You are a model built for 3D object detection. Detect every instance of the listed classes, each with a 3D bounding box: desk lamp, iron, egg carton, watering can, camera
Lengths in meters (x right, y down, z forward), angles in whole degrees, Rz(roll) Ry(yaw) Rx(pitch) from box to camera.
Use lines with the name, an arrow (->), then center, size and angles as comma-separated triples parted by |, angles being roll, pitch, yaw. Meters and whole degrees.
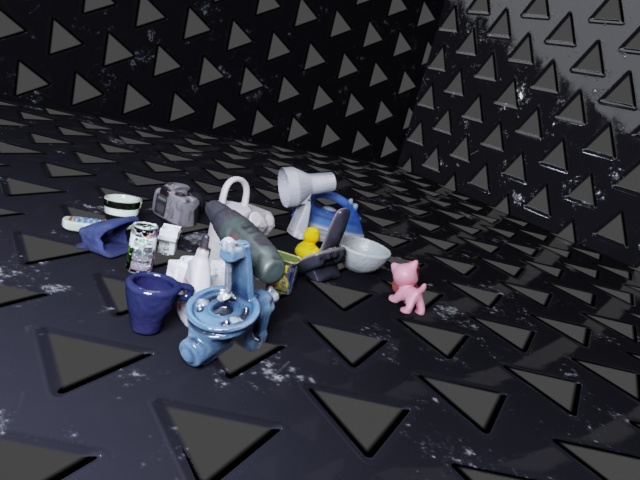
desk lamp -> -0.041, -0.113, 1.755 | 0.204, 0.213, 0.117 | 7, 18, -25
iron -> 0.039, -0.098, 1.905 | 0.258, 0.141, 0.118 | 13, 16, -5
egg carton -> -0.210, -0.062, 1.691 | 0.150, 0.069, 0.107 | 21, 17, 21
watering can -> -0.220, -0.067, 1.472 | 0.172, 0.194, 0.101 | 19, 17, 15
camera -> -0.384, -0.108, 1.635 | 0.142, 0.101, 0.137 | 26, 19, 34

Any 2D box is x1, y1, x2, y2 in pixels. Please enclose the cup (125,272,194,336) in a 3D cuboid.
cup -> -0.281, 0.113, 0.988 | 0.118, 0.095, 0.091 | 4, 19, -33

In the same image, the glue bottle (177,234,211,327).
glue bottle -> -0.224, 0.069, 1.046 | 0.037, 0.173, 0.077 | 2, 20, -36

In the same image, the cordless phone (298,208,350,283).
cordless phone -> 0.013, 0.005, 1.454 | 0.094, 0.185, 0.148 | 22, 18, 25

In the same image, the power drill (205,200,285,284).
power drill -> -0.164, 0.054, 1.086 | 0.228, 0.208, 0.076 | 28, 20, 38

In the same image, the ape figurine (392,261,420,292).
ape figurine -> 0.233, 0.100, 1.498 | 0.076, 0.092, 0.078 | 18, 16, 12

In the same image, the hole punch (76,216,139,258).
hole punch -> -0.472, -0.019, 1.274 | 0.101, 0.091, 0.109 | 18, 16, 13

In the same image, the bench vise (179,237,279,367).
bench vise -> -0.145, 0.088, 0.968 | 0.121, 0.220, 0.208 | 18, 16, 11

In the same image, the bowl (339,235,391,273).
bowl -> 0.110, 0.047, 1.598 | 0.167, 0.075, 0.167 | 14, 16, -4

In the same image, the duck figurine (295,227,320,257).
duck figurine -> -0.024, 0.007, 1.594 | 0.078, 0.086, 0.104 | 7, 18, -25

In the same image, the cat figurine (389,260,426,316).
cat figurine -> 0.220, 0.108, 1.412 | 0.067, 0.118, 0.127 | 6, 18, -28
